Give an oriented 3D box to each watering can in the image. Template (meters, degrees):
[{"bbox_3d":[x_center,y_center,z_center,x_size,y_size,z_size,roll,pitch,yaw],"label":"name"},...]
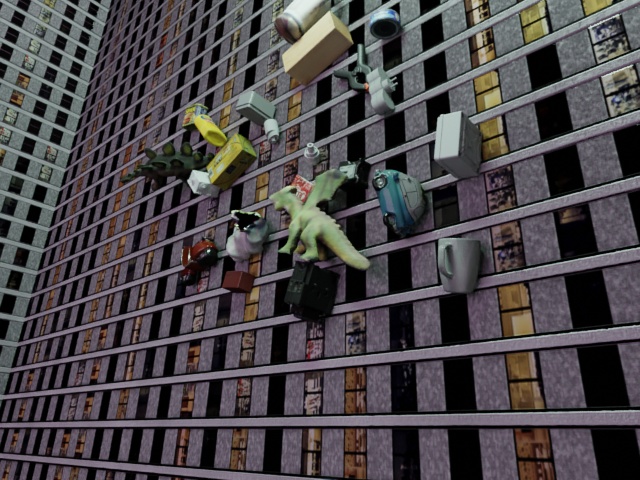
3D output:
[{"bbox_3d":[-0.024,-0.720,1.598,0.226,0.103,0.349,-45,20,-9],"label":"watering can"}]

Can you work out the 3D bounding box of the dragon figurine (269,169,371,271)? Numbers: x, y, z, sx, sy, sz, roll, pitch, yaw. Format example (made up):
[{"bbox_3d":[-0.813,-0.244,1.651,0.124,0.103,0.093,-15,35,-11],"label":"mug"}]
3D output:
[{"bbox_3d":[0.004,-0.065,1.283,0.411,0.121,0.244,9,84,46],"label":"dragon figurine"}]

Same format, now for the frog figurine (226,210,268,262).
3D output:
[{"bbox_3d":[-0.214,0.001,1.518,0.139,0.124,0.156,38,135,38],"label":"frog figurine"}]
